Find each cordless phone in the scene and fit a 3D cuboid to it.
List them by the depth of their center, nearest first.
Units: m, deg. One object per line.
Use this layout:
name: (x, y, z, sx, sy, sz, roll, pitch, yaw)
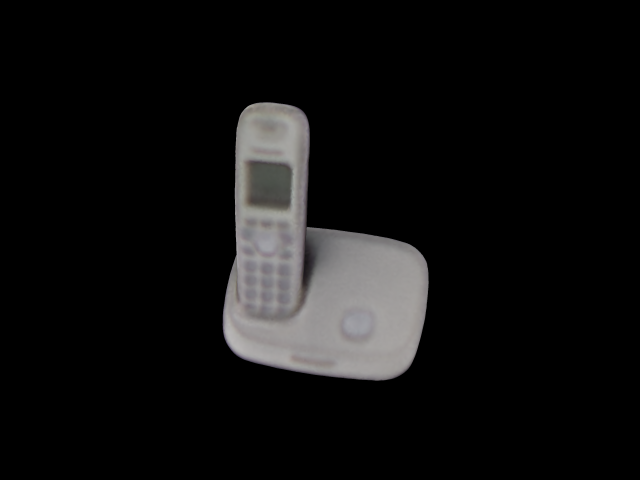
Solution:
cordless phone: (0.004, 0.001, 0.400, 0.147, 0.185, 0.094, 5, 28, 10)
